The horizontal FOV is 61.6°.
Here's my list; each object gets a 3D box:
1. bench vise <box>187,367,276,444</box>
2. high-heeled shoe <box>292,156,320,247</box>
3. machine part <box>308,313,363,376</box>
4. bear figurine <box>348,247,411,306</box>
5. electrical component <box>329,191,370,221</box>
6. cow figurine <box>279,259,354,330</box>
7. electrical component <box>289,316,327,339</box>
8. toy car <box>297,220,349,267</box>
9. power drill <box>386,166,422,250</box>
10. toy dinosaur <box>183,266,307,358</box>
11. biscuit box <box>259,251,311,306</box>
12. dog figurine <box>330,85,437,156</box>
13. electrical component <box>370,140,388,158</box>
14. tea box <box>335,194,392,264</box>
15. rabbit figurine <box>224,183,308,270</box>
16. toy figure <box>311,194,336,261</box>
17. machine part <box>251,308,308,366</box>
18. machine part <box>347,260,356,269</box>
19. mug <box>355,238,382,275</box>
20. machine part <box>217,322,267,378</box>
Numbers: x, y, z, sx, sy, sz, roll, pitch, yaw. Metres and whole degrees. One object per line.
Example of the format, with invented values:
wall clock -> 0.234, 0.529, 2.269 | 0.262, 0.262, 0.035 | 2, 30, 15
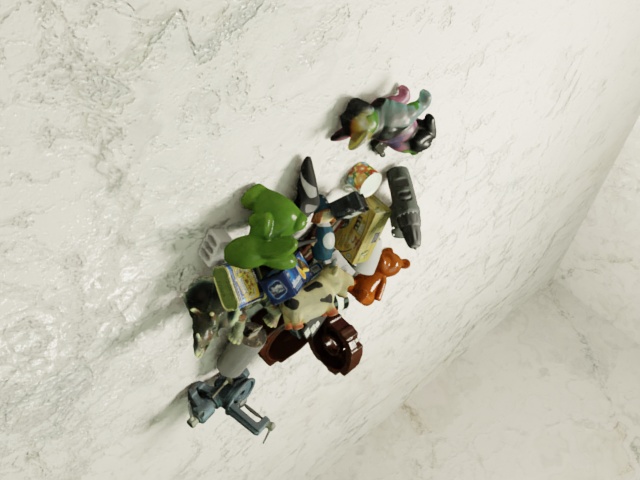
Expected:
bench vise -> -0.232, 0.446, 1.438 | 0.223, 0.241, 0.128 | -36, 152, -50
high-heeled shoe -> -0.077, -0.067, 1.188 | 0.145, 0.086, 0.248 | -6, 121, -7
machine part -> 0.041, 0.278, 1.458 | 0.056, 0.179, 0.179 | -24, 143, -37
bear figurine -> 0.168, 0.103, 1.618 | 0.196, 0.120, 0.131 | -49, 146, 2
electrical component -> 0.062, -0.077, 1.236 | 0.075, 0.048, 0.119 | -26, 171, 21
cow figurine -> -0.007, 0.125, 1.276 | 0.195, 0.127, 0.085 | -20, -176, -23
electrical component -> -0.027, 0.185, 1.365 | 0.134, 0.058, 0.114 | -52, 154, -22
toy car -> -0.003, -0.004, 1.346 | 0.202, 0.053, 0.089 | -49, 153, 3
power drill -> 0.220, -0.064, 1.416 | 0.086, 0.232, 0.207 | -12, 165, 9
toy dinosaur -> -0.159, 0.124, 1.253 | 0.405, 0.131, 0.192 | -30, 148, -36
biscuit box -> -0.072, 0.081, 1.178 | 0.059, 0.062, 0.203 | -27, -174, 13
dog figurine -> 0.135, -0.238, 1.171 | 0.219, 0.109, 0.191 | -31, 130, -15
electrical component -> 0.149, -0.235, 1.281 | 0.063, 0.021, 0.094 | -47, 150, 4
tea box -> 0.106, -0.032, 1.397 | 0.068, 0.098, 0.169 | -13, 138, -42
rabbit figurine -> -0.113, 0.000, 1.086 | 0.170, 0.159, 0.121 | -53, 162, -26
toy figure -> 0.008, -0.030, 1.271 | 0.064, 0.058, 0.154 | -31, 124, -66
machine part -> -0.097, 0.245, 1.495 | 0.201, 0.087, 0.201 | -36, 147, -15
machine part -> 0.056, 0.079, 1.504 | 0.138, 0.084, 0.039 | 99, 16, -57
mug -> 0.126, 0.035, 1.531 | 0.109, 0.081, 0.107 | 5, 112, -47
machine part -> -0.203, 0.285, 1.386 | 0.079, 0.079, 0.243 | -13, 149, -43
